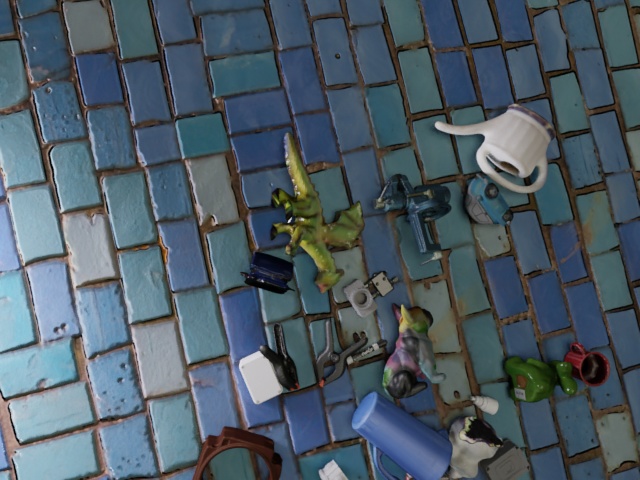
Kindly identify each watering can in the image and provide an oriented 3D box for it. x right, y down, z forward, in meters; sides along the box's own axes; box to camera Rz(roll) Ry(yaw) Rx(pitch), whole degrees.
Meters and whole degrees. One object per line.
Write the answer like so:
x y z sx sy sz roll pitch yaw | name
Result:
0.503 -0.283 1.422 0.347 0.103 0.226 37 81 -5 | watering can

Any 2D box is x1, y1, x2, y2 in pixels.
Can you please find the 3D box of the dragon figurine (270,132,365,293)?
0.004 -0.068 1.349 0.242 0.122 0.413 7 83 -26 | dragon figurine

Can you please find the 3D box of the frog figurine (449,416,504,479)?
0.396 0.553 1.365 0.137 0.125 0.156 2 123 -17 | frog figurine
